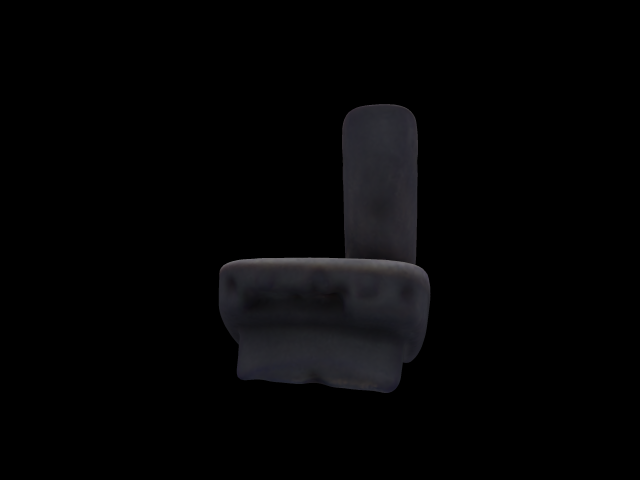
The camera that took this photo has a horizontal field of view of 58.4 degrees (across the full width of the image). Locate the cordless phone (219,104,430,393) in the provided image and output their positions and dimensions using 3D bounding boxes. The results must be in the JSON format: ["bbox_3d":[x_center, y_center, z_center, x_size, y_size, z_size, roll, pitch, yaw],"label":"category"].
[{"bbox_3d":[0.004,0.001,0.400,0.147,0.185,0.094,0,7,4],"label":"cordless phone"}]
